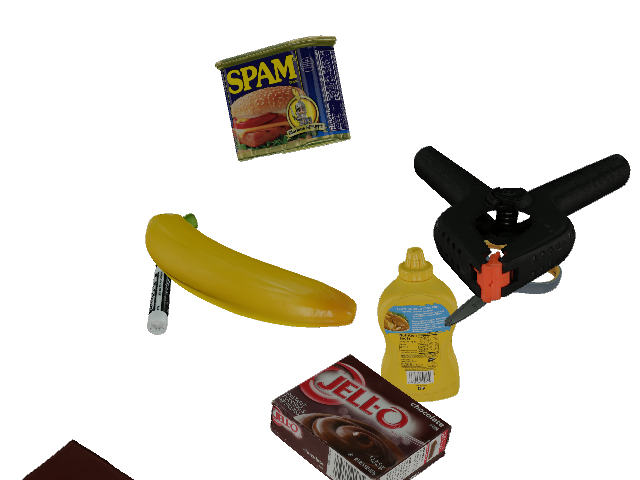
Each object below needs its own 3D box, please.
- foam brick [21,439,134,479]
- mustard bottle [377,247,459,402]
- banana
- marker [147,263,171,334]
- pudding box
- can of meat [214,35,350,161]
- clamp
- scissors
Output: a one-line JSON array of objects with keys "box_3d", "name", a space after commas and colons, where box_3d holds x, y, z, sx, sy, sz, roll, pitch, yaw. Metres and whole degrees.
[{"box_3d": [-0.093, 0.133, 0.450, 0.078, 0.051, 0.052, 24, 45, 31], "name": "foam brick"}, {"box_3d": [0.117, 0.100, 1.288, 0.096, 0.192, 0.058, -2, 22, 6], "name": "mustard bottle"}, {"box_3d": [-0.062, 0.015, 0.699, 0.069, 0.037, 0.198, -19, 32, -33], "name": "banana"}, {"box_3d": [-0.157, 0.048, 1.055, 0.020, 0.020, 0.121, 0, 35, -4], "name": "marker"}, {"box_3d": [0.030, 0.146, 0.833, 0.089, 0.039, 0.114, -27, 48, -38], "name": "pudding box"}, {"box_3d": [-0.030, -0.114, 0.873, 0.102, 0.084, 0.057, -9, 4, 33], "name": "can of meat"}, {"box_3d": [0.124, -0.021, 0.760, 0.165, 0.036, 0.209, 6, 28, 21], "name": "clamp"}, {"box_3d": [0.154, 0.036, 1.021, 0.201, 0.016, 0.096, -11, 38, -42], "name": "scissors"}]
